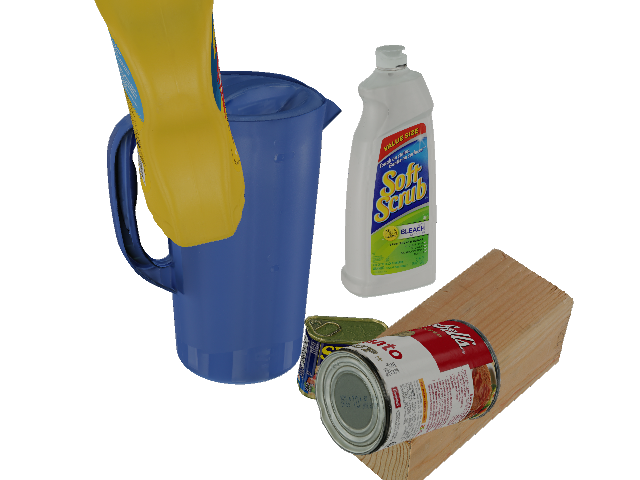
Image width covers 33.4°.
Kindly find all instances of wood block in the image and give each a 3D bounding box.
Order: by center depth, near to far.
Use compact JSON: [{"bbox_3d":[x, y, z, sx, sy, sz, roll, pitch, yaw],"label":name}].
[{"bbox_3d":[0.112,0.107,0.911,0.205,0.090,0.091,-33,53,-30],"label":"wood block"}]

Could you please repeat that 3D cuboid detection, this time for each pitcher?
[{"bbox_3d":[-0.075,-0.008,0.866,0.149,0.243,0.144,11,25,17],"label":"pitcher"}]

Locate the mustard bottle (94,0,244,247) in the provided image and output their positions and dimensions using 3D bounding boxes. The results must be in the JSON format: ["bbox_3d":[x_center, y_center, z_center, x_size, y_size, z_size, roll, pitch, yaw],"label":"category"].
[{"bbox_3d":[-0.077,-0.091,0.543,0.058,0.096,0.191,-11,-39,-6],"label":"mustard bottle"}]

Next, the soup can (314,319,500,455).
[{"bbox_3d":[0.055,0.092,0.677,0.102,0.068,0.069,-9,6,-39],"label":"soup can"}]

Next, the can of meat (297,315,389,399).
[{"bbox_3d":[0.026,0.140,1.260,0.102,0.084,0.057,4,24,-14],"label":"can of meat"}]

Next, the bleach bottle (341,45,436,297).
[{"bbox_3d":[0.068,-0.072,1.093,0.102,0.251,0.068,-10,22,-16],"label":"bleach bottle"}]
